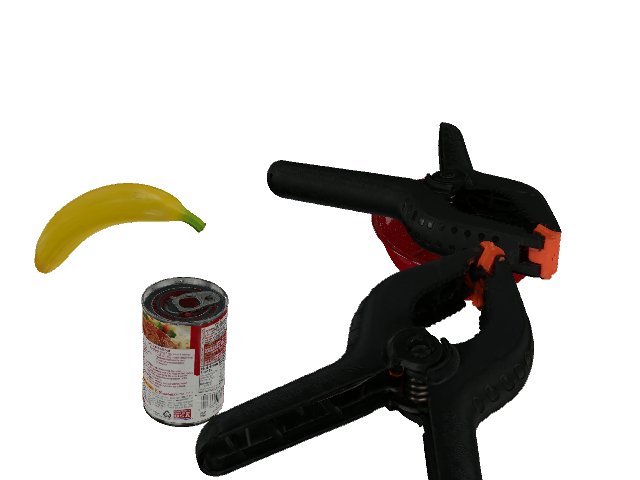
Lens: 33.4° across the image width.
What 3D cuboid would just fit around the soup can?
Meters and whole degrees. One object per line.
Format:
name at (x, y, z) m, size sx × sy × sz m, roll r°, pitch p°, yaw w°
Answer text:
soup can at (-0.109, 0.090, 0.857) m, size 0.068 × 0.102 × 0.068 m, roll 4°, pitch 29°, yaw -2°

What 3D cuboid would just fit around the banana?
banana at (-0.207, -0.015, 1.010) m, size 0.198 × 0.069 × 0.037 m, roll -13°, pitch 18°, yaw 27°

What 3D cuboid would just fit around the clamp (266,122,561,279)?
clamp at (0.071, -0.026, 0.703) m, size 0.164 × 0.036 × 0.210 m, roll -13°, pitch 29°, yaw -23°

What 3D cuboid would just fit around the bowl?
bowl at (0.124, 0.005, 0.942) m, size 0.162 × 0.055 × 0.162 m, roll 1°, pitch 33°, yaw -1°

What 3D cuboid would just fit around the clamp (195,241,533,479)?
clamp at (0.046, 0.064, 0.438) m, size 0.120 × 0.039 × 0.171 m, roll 32°, pitch 52°, yaw 23°
